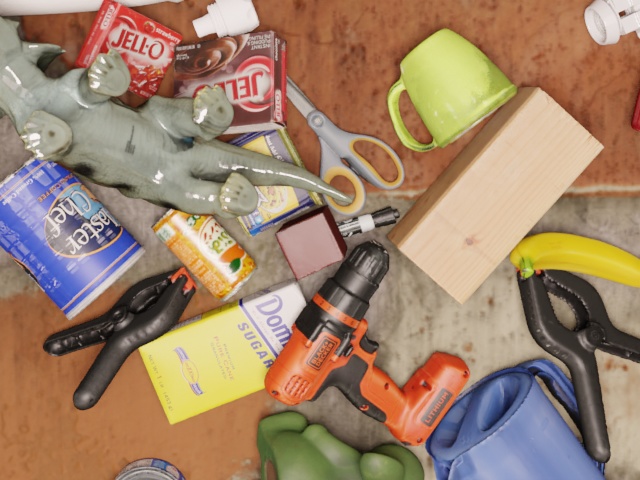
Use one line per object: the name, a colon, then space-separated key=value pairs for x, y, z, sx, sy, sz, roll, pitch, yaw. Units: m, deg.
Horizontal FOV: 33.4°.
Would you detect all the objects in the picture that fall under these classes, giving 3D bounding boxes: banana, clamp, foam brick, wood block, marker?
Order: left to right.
clamp: x=-0.195 y=0.095 z=1.067 sx=0.171 sy=0.120 sz=0.039 roll=-35 pitch=134 yaw=0
foam brick: x=-0.007 y=0.001 z=1.052 sx=0.053 sy=0.078 sz=0.051 roll=-24 pitch=95 yaw=8
marker: x=0.024 y=-0.010 z=1.104 sx=0.121 sy=0.020 sz=0.020 roll=-17 pitch=98 yaw=0
wood block: x=0.172 y=-0.047 z=1.071 sx=0.091 sy=0.090 sz=0.206 roll=41 pitch=94 yaw=-8
banana: x=0.260 y=0.023 z=1.086 sx=0.197 sy=0.070 sz=0.037 roll=3 pitch=133 yaw=-32
clamp: x=0.284 y=0.102 z=1.104 sx=0.164 sy=0.036 sz=0.210 roll=-28 pitch=82 yaw=-29

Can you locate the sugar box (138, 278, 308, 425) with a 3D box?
sugar box: x=-0.088 y=0.114 z=1.102 sx=0.176 sy=0.048 sz=0.093 roll=-22 pitch=98 yaw=2

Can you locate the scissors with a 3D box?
scissors: x=-0.007 y=-0.102 z=1.093 sx=0.201 sy=0.016 sz=0.096 roll=33 pitch=95 yaw=-6

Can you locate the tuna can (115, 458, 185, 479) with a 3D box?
tuna can: x=-0.181 y=0.275 z=1.124 sx=0.086 sy=0.034 sz=0.086 roll=0 pitch=97 yaw=-2

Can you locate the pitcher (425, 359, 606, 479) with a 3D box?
pitcher: x=0.237 y=0.252 z=1.100 sx=0.149 sy=0.145 sz=0.243 roll=-37 pitch=101 yaw=14

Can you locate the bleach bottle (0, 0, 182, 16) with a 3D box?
bleach bottle: x=-0.211 y=-0.277 z=1.041 sx=0.250 sy=0.068 sz=0.102 roll=-6 pitch=98 yaw=-4

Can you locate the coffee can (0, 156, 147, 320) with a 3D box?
coffee can: x=-0.256 y=-0.006 z=1.051 sx=0.103 sy=0.103 sz=0.140 roll=-42 pitch=97 yaw=3

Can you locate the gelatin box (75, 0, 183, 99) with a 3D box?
gelatin box: x=-0.186 y=-0.185 z=1.042 sx=0.030 sy=0.089 sz=0.073 roll=30 pitch=96 yaw=39

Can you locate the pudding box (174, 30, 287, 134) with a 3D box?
pudding box: x=-0.088 y=-0.150 z=1.043 sx=0.114 sy=0.039 sz=0.090 roll=-4 pitch=81 yaw=25

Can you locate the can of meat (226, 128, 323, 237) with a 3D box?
can of meat: x=-0.057 y=-0.063 z=1.076 sx=0.084 sy=0.057 sz=0.102 roll=-27 pitch=97 yaw=3

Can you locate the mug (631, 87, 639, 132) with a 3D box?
mug: x=0.370 y=-0.142 z=1.075 sx=0.117 sy=0.093 sz=0.081 roll=2 pitch=105 yaw=-39

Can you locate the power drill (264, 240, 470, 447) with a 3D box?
power drill: x=0.060 y=0.112 z=1.076 sx=0.187 sy=0.057 sz=0.184 roll=32 pitch=96 yaw=-24
